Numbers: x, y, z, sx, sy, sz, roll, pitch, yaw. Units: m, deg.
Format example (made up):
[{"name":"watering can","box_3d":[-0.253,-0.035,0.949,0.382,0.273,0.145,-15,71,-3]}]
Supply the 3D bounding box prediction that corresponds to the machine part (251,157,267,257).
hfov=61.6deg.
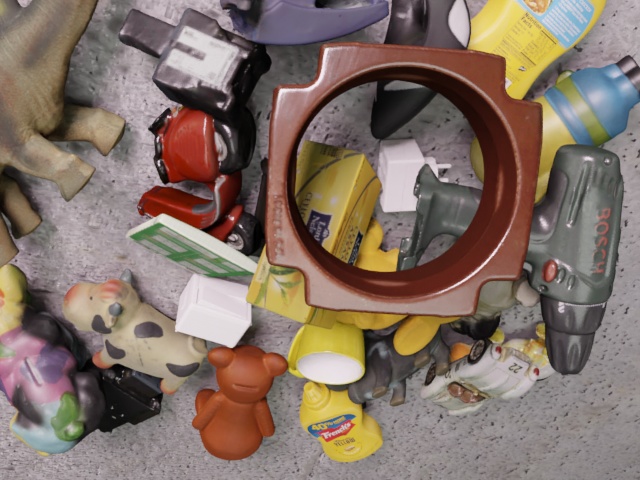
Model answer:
[{"name":"machine part","box_3d":[-0.051,-0.031,0.612,0.084,0.039,0.138,11,129,-8]}]

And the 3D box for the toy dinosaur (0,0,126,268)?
[{"name":"toy dinosaur","box_3d":[-0.285,-0.119,0.473,0.471,0.105,0.198,-41,119,19]}]

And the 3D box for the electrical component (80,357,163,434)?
[{"name":"electrical component","box_3d":[-0.295,0.217,0.779,0.134,0.058,0.114,-29,129,18]}]

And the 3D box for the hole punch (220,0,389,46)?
[{"name":"hole punch","box_3d":[-0.018,-0.197,0.423,0.116,0.142,0.092,-35,130,7]}]

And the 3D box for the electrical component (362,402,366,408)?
[{"name":"electrical component","box_3d":[0.045,0.261,0.875,0.094,0.021,0.063,-33,126,19]}]

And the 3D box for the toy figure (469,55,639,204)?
[{"name":"toy figure","box_3d":[0.239,-0.116,0.548,0.180,0.082,0.089,-37,110,29]}]

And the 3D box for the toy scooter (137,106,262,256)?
[{"name":"toy scooter","box_3d":[-0.133,-0.063,0.553,0.135,0.075,0.183,7,124,11]}]

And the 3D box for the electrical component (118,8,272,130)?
[{"name":"electrical component","box_3d":[-0.111,-0.154,0.465,0.119,0.047,0.075,21,84,8]}]

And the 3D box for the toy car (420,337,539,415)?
[{"name":"toy car","box_3d":[0.205,0.186,0.713,0.073,0.056,0.201,30,147,-4]}]

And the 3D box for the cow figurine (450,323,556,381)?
[{"name":"cow figurine","box_3d":[0.272,0.183,0.810,0.167,0.068,0.098,-5,136,-1]}]

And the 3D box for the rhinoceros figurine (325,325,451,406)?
[{"name":"rhinoceros figurine","box_3d":[0.085,0.165,0.739,0.190,0.112,0.073,-36,140,25]}]

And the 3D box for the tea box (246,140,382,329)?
[{"name":"tea box","box_3d":[-0.001,-0.002,0.541,0.068,0.169,0.098,16,174,21]}]

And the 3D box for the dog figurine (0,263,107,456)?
[{"name":"dog figurine","box_3d":[-0.347,0.129,0.627,0.108,0.192,0.219,-29,141,-21]}]

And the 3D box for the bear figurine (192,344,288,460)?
[{"name":"bear figurine","box_3d":[-0.118,0.212,0.771,0.120,0.132,0.195,5,114,-12]}]

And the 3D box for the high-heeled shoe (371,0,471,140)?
[{"name":"high-heeled shoe","box_3d":[0.056,-0.208,0.446,0.145,0.086,0.248,14,118,-23]}]

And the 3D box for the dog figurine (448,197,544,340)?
[{"name":"dog figurine","box_3d":[0.241,0.038,0.683,0.172,0.121,0.190,-25,159,-12]}]

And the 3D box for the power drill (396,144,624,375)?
[{"name":"power drill","box_3d":[0.181,0.016,0.524,0.207,0.086,0.231,11,108,10]}]

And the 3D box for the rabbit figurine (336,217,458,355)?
[{"name":"rabbit figurine","box_3d":[0.096,0.067,0.631,0.173,0.122,0.162,0,135,19]}]

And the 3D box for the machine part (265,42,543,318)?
[{"name":"machine part","box_3d":[0.060,-0.046,0.430,0.201,0.087,0.201,3,102,-1]}]

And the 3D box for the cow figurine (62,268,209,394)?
[{"name":"cow figurine","box_3d":[-0.231,0.114,0.683,0.194,0.085,0.127,34,124,-27]}]
